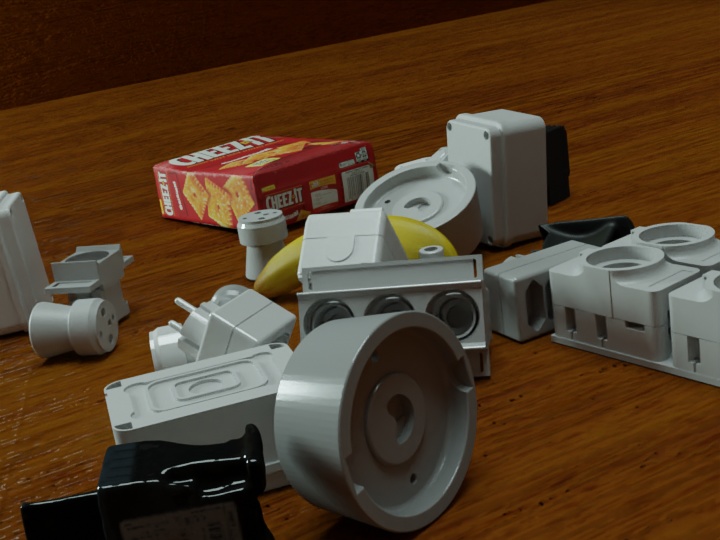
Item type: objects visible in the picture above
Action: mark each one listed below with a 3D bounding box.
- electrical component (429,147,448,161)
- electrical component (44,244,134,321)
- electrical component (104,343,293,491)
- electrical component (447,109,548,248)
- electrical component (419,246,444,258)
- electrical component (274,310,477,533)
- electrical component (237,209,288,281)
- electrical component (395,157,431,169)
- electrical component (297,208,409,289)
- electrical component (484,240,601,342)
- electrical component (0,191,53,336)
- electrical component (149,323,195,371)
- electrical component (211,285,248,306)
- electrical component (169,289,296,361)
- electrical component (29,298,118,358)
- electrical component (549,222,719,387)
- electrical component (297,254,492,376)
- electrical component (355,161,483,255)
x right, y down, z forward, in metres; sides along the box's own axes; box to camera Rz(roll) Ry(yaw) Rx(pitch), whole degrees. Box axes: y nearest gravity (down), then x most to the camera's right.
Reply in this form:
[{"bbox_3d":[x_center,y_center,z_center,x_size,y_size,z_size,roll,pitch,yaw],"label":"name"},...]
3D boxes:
[{"bbox_3d":[0.097,-0.081,1.036,0.080,0.080,0.051,-15,13,-21],"label":"electrical component"},{"bbox_3d":[-0.223,0.016,0.903,0.042,0.063,0.081,-4,17,17],"label":"electrical component"},{"bbox_3d":[-0.082,0.090,0.609,0.113,0.057,0.078,-13,18,-14],"label":"electrical component"},{"bbox_3d":[0.123,-0.083,0.968,0.057,0.113,0.078,-13,20,-25],"label":"electrical component"},{"bbox_3d":[0.055,0.014,0.778,0.043,0.062,0.043,-8,18,2],"label":"electrical component"},{"bbox_3d":[0.004,0.074,0.545,0.060,0.108,0.108,-1,18,41],"label":"electrical component"},{"bbox_3d":[-0.086,-0.023,0.975,0.045,0.055,0.045,-8,17,2],"label":"electrical component"},{"bbox_3d":[0.075,-0.084,1.099,0.080,0.051,0.080,-8,17,2],"label":"electrical component"},{"bbox_3d":[0.000,0.000,0.804,0.062,0.096,0.061,-3,60,18],"label":"electrical component"},{"bbox_3d":[0.125,0.010,0.782,0.083,0.047,0.076,-17,19,-26],"label":"electrical component"},{"bbox_3d":[-0.311,-0.005,0.929,0.057,0.113,0.078,-13,18,-5],"label":"electrical component"},{"bbox_3d":[-0.116,0.057,0.751,0.055,0.045,0.045,-11,17,-7],"label":"electrical component"},{"bbox_3d":[-0.099,0.038,0.816,0.040,0.040,0.046,-5,24,10],"label":"electrical component"},{"bbox_3d":[-0.092,0.045,0.698,0.077,0.065,0.047,30,31,16],"label":"electrical component"},{"bbox_3d":[-0.223,0.045,0.841,0.055,0.045,0.045,-4,18,12],"label":"electrical component"},{"bbox_3d":[0.225,0.019,0.685,0.105,0.060,0.186,-21,21,-34],"label":"electrical component"},{"bbox_3d":[0.026,0.034,0.722,0.121,0.078,0.063,-4,-4,13],"label":"electrical component"},{"bbox_3d":[0.055,-0.039,0.936,0.108,0.060,0.108,-14,36,10],"label":"electrical component"}]
